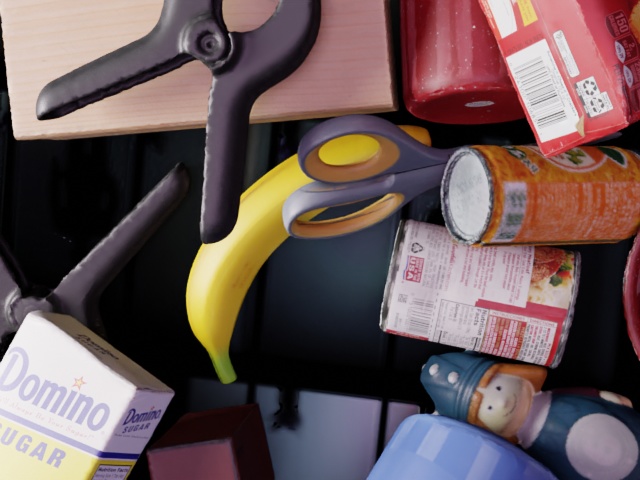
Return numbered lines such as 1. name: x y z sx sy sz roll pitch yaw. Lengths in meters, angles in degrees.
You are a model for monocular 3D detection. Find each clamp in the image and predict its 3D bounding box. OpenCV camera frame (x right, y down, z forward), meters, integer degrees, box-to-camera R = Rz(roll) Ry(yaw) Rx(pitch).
1. clamp: -0.048 -0.086 0.538 0.120 0.039 0.171 44 99 -5
2. clamp: -0.182 0.034 0.654 0.164 0.036 0.210 15 100 -3

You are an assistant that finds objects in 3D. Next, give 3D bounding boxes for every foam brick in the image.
1. foam brick: -0.063 0.134 0.632 0.051 0.078 0.053 -11 93 10

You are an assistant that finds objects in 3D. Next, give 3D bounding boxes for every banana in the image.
1. banana: -0.021 -0.007 0.637 0.069 0.037 0.198 36 102 -21

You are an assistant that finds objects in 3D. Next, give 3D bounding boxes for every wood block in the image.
1. wood block: -0.063 -0.110 0.603 0.206 0.090 0.091 -4 95 7

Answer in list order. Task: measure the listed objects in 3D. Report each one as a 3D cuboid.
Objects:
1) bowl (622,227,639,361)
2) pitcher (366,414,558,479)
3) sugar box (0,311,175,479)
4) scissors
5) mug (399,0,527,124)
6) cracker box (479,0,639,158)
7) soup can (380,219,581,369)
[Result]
1. bowl: 0.247 0.026 0.593 0.162 0.055 0.162 1 96 7
2. pitcher: 0.047 0.226 0.566 0.145 0.149 0.242 18 66 31
3. sugar box: -0.165 0.137 0.604 0.093 0.048 0.176 29 94 27
4. scissors: 0.071 -0.052 0.585 0.202 0.096 0.016 -20 54 1
5. mug: 0.094 -0.109 0.582 0.093 0.117 0.081 -9 78 49
6. cracker box: 0.175 -0.157 0.527 0.213 0.072 0.164 -25 93 -24
7. soup can: 0.090 0.030 0.607 0.102 0.068 0.068 11 97 6
